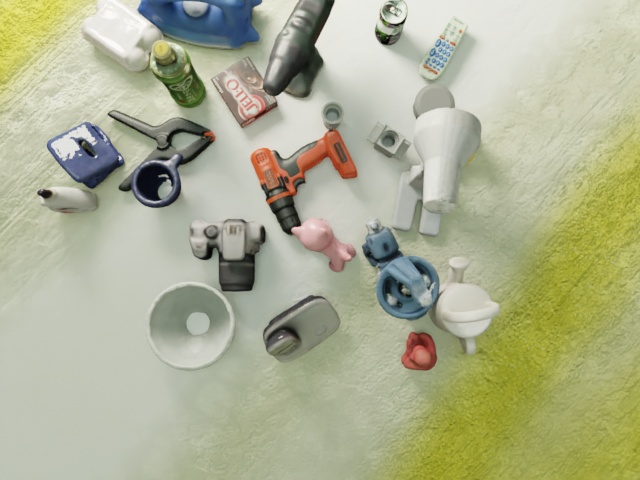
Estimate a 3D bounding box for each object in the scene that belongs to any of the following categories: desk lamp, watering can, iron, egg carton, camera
[{"bbox_3d":[0.214,-0.118,1.057,0.118,0.213,0.203,10,86,0],"label":"desk lamp"},{"bbox_3d":[0.263,0.122,1.054,0.101,0.194,0.173,-30,88,-3],"label":"watering can"},{"bbox_3d":[-0.245,-0.452,1.101,0.258,0.141,0.119,3,86,-1],"label":"iron"},{"bbox_3d":[-0.388,-0.406,1.130,0.150,0.069,0.107,34,86,1],"label":"egg carton"},{"bbox_3d":[-0.177,0.030,1.094,0.143,0.100,0.137,-1,87,-1],"label":"camera"}]

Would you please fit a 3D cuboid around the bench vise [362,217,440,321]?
[{"bbox_3d":[0.136,0.062,1.041,0.207,0.219,0.121,44,87,2],"label":"bench vise"}]

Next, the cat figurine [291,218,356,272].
[{"bbox_3d":[0.010,0.004,1.092,0.128,0.117,0.067,38,87,1],"label":"cat figurine"}]

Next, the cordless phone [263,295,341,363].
[{"bbox_3d":[-0.035,0.167,1.048,0.147,0.185,0.094,-36,88,-3],"label":"cordless phone"}]

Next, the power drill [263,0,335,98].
[{"bbox_3d":[-0.040,-0.344,1.066,0.075,0.208,0.230,23,86,0],"label":"power drill"}]

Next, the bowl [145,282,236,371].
[{"bbox_3d":[-0.242,0.163,1.098,0.167,0.074,0.167,0,87,-1],"label":"bowl"}]

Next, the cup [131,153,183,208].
[{"bbox_3d":[-0.297,-0.113,1.103,0.091,0.095,0.118,37,86,1],"label":"cup"}]

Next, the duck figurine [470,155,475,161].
[{"bbox_3d":[0.277,-0.189,1.127,0.077,0.086,0.104,27,86,1],"label":"duck figurine"}]

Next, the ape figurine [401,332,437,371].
[{"bbox_3d":[0.193,0.220,1.097,0.078,0.092,0.076,-35,88,-3],"label":"ape figurine"}]

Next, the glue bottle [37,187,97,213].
[{"bbox_3d":[-0.478,-0.076,1.057,0.078,0.173,0.037,-10,87,-2],"label":"glue bottle"}]

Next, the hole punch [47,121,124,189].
[{"bbox_3d":[-0.450,-0.169,1.104,0.101,0.091,0.108,-41,88,-3],"label":"hole punch"}]
